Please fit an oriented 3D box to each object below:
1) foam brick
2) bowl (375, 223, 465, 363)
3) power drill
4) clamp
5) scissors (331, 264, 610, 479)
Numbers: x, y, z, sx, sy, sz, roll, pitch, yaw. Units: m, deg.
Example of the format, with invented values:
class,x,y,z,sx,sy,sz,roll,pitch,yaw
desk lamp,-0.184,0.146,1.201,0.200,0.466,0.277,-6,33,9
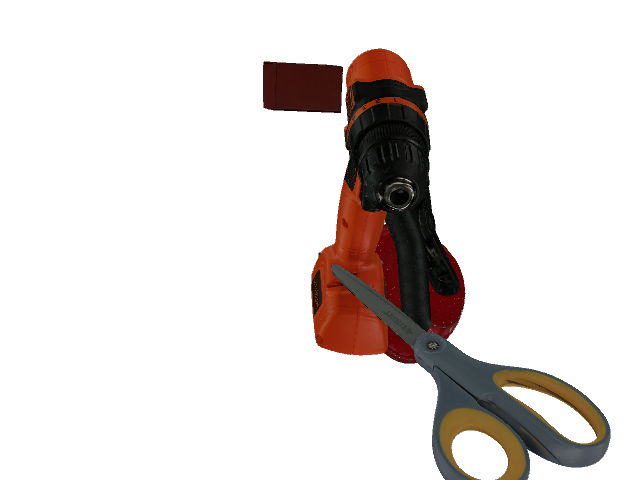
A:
class,x,y,z,sx,sy,sz,roll,pitch,yaw
foam brick,-0.020,-0.167,1.163,0.078,0.051,0.053,0,11,-17
bowl,0.112,0.055,1.189,0.055,0.162,0.161,-13,-9,43
power drill,0.035,-0.016,0.725,0.057,0.188,0.184,8,32,-4
clamp,0.078,-0.004,0.922,0.039,0.171,0.120,-15,18,20
scissors,0.055,0.074,0.571,0.202,0.016,0.096,25,46,33
